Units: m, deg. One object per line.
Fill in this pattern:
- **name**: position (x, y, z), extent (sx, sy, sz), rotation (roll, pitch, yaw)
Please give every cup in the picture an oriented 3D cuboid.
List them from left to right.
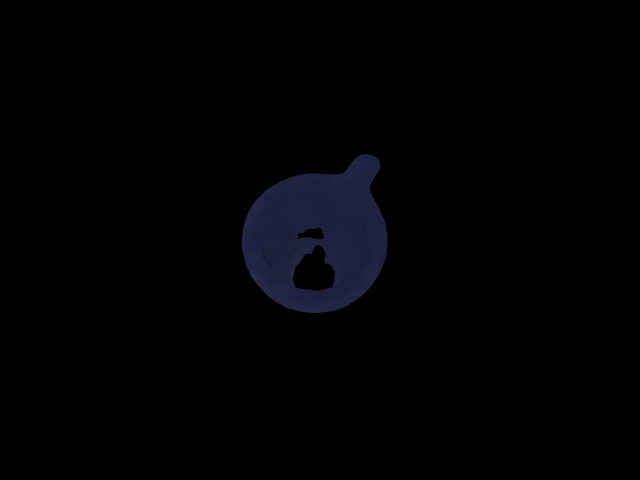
- **cup**: position (0.004, 0.001, 0.400), extent (0.091, 0.095, 0.118), rotation (30, 75, 10)
